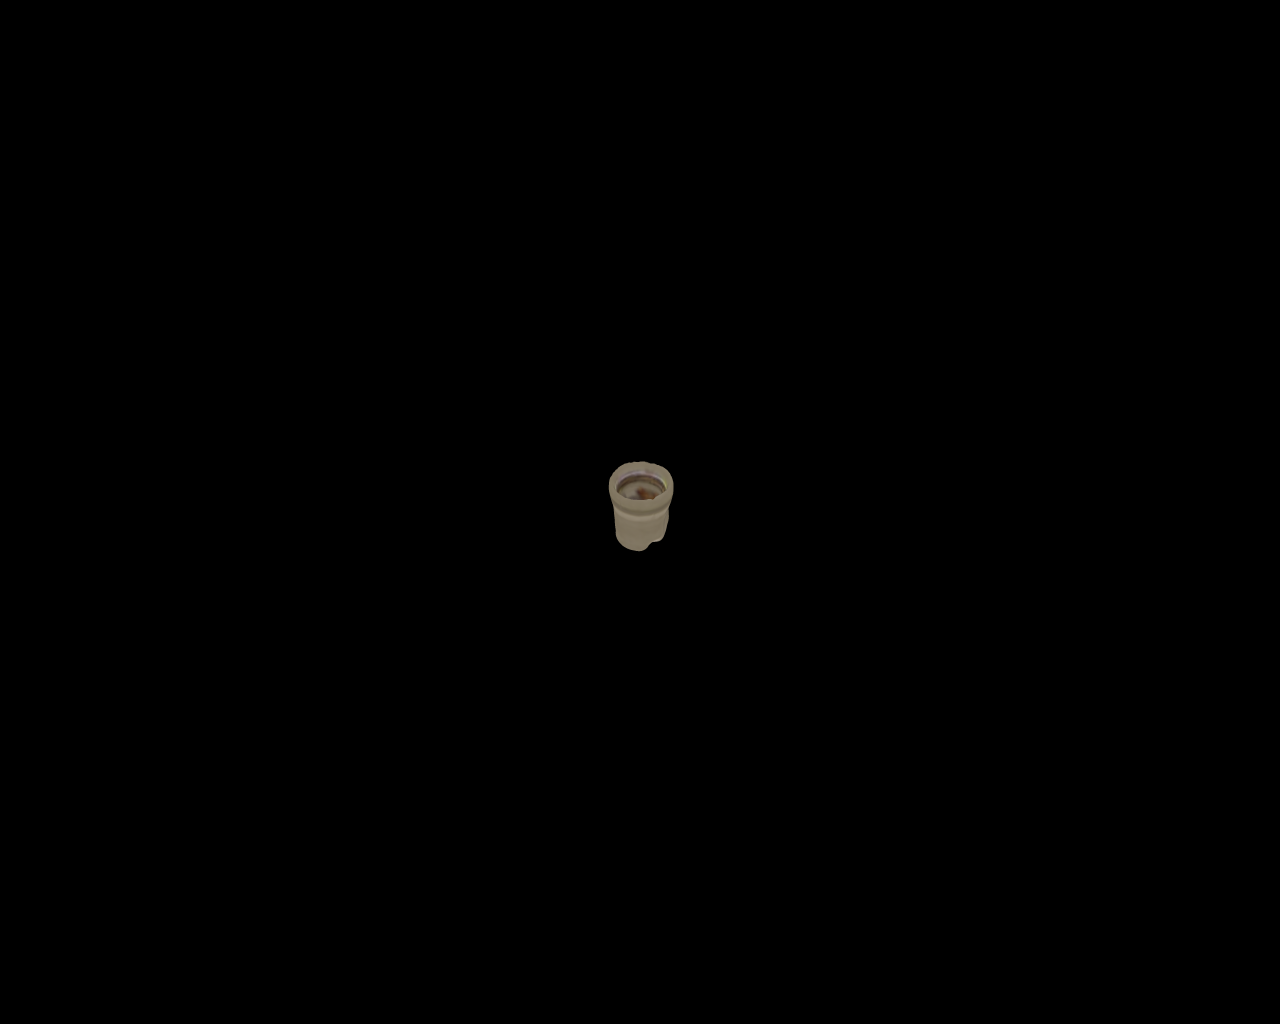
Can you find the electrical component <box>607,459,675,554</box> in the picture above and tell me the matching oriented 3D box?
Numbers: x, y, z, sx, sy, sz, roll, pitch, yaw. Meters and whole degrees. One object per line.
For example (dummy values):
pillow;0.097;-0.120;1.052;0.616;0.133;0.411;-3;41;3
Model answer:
electrical component;0.001;-0.003;0.650;0.040;0.046;0.040;0;42;0
